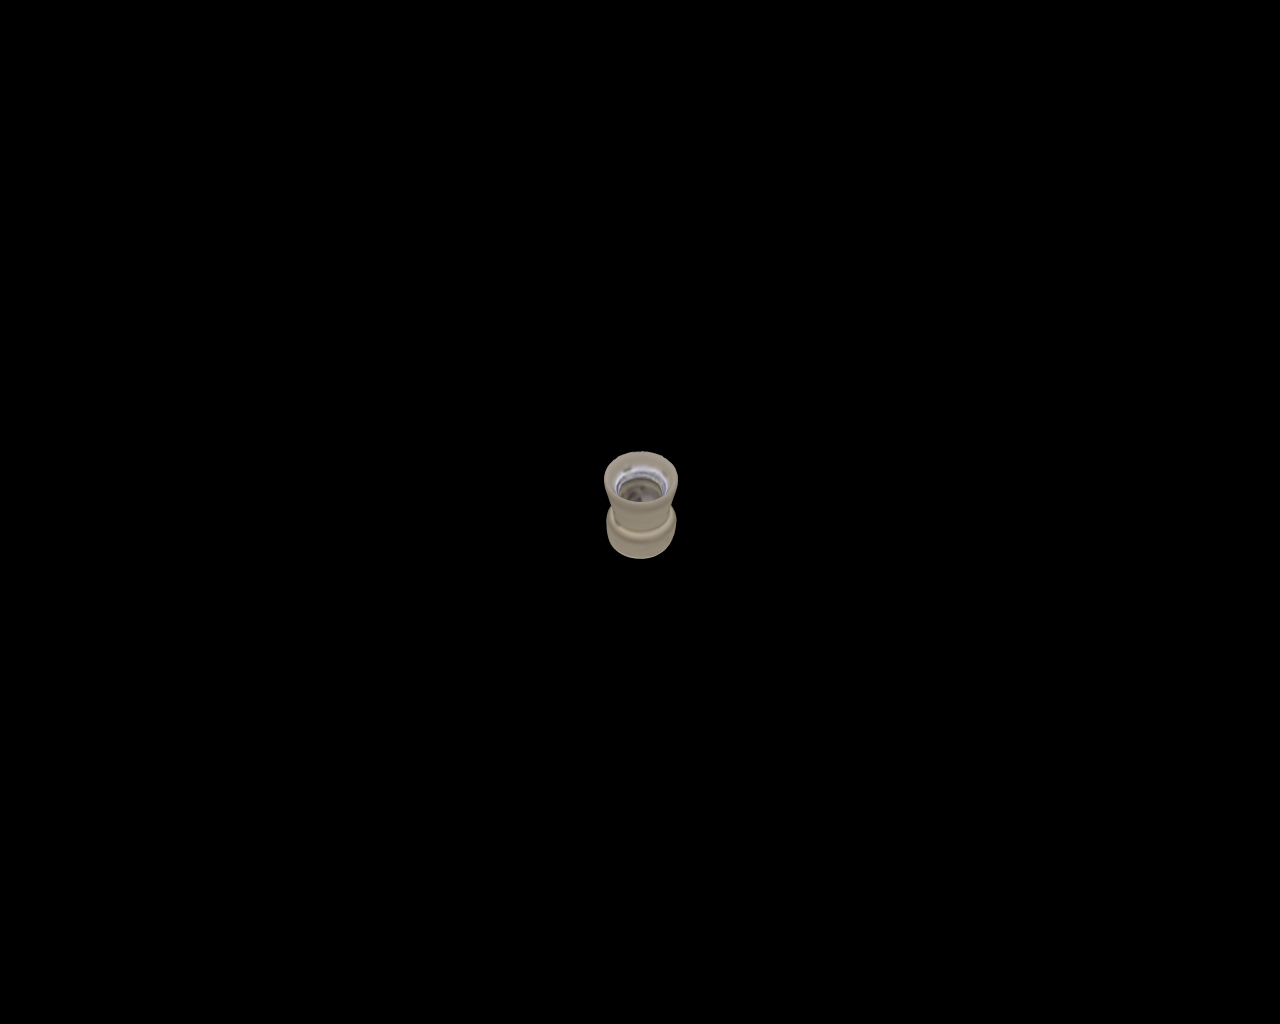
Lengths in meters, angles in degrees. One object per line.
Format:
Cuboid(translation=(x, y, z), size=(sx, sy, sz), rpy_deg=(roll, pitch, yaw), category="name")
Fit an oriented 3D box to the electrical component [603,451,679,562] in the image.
Cuboid(translation=(0.001, -0.003, 0.650), size=(0.045, 0.045, 0.055), rpy_deg=(0, -42, 0), category="electrical component")
